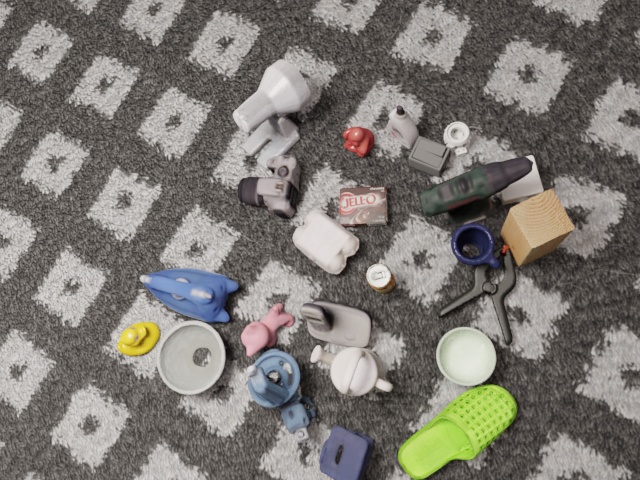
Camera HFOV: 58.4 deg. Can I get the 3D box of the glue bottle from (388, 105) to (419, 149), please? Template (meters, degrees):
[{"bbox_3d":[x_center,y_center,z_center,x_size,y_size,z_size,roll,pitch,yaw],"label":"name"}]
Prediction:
[{"bbox_3d":[0.186,-0.266,1.301,0.078,0.173,0.037,40,88,17],"label":"glue bottle"}]

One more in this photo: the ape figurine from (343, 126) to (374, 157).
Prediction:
[{"bbox_3d":[0.090,-0.240,1.357,0.076,0.092,0.078,-20,75,7],"label":"ape figurine"}]

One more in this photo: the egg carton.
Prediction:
[{"bbox_3d":[0.012,0.005,1.332,0.150,0.069,0.107,36,87,16],"label":"egg carton"}]

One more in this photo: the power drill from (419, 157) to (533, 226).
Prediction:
[{"bbox_3d":[0.326,-0.099,1.217,0.229,0.209,0.075,-19,75,7],"label":"power drill"}]

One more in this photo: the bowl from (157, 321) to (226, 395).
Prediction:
[{"bbox_3d":[-0.287,0.273,1.332,0.167,0.075,0.167,-2,78,11],"label":"bowl"}]

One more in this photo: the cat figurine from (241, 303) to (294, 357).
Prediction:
[{"bbox_3d":[-0.127,0.200,1.292,0.067,0.118,0.128,39,88,17],"label":"cat figurine"}]

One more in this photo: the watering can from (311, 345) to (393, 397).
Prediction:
[{"bbox_3d":[0.065,0.274,1.197,0.172,0.194,0.101,0,78,12],"label":"watering can"}]

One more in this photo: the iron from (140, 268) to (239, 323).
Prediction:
[{"bbox_3d":[-0.332,0.114,1.340,0.257,0.141,0.119,12,81,14],"label":"iron"}]

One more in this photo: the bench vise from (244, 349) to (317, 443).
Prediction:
[{"bbox_3d":[-0.077,0.318,1.203,0.207,0.220,0.121,42,89,17],"label":"bench vise"}]

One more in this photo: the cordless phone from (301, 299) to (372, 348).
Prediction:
[{"bbox_3d":[0.034,0.175,1.230,0.147,0.185,0.094,8,80,13],"label":"cordless phone"}]

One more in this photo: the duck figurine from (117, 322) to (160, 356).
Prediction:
[{"bbox_3d":[-0.445,0.235,1.366,0.104,0.086,0.077,-31,74,4],"label":"duck figurine"}]

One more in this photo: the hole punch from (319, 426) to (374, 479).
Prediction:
[{"bbox_3d":[0.051,0.459,1.214,0.101,0.091,0.109,17,82,15],"label":"hole punch"}]

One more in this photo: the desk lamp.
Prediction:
[{"bbox_3d":[-0.112,-0.293,1.346,0.117,0.214,0.203,42,89,17],"label":"desk lamp"}]

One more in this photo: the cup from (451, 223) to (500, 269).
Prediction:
[{"bbox_3d":[0.341,0.025,1.247,0.117,0.095,0.092,43,89,17],"label":"cup"}]

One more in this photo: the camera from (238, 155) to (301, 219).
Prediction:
[{"bbox_3d":[-0.125,-0.133,1.373,0.136,0.101,0.143,5,79,13],"label":"camera"}]
